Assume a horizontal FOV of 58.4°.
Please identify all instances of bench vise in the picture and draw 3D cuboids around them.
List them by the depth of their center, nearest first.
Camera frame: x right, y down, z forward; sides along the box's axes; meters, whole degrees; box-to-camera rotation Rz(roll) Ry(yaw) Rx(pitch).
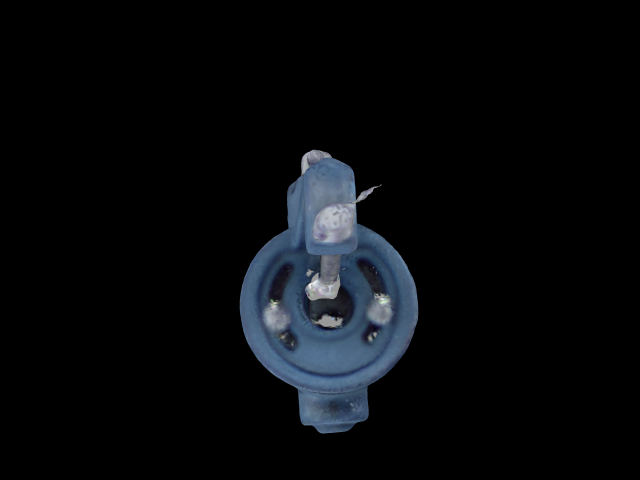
[{"bbox_3d":[-0.008,0.005,0.397,0.121,0.220,0.207,-18,56,-12],"label":"bench vise"}]
